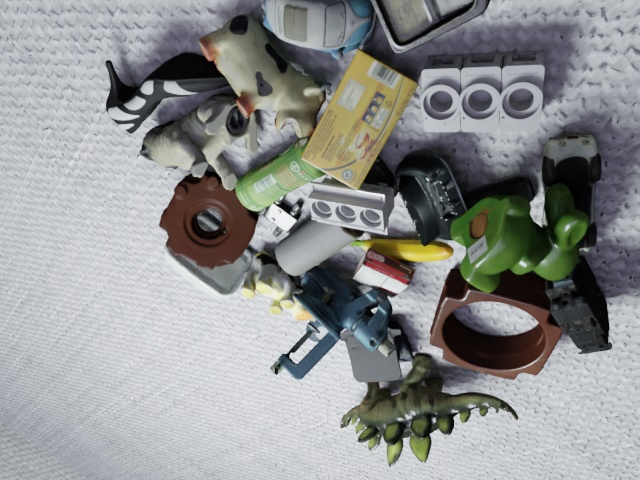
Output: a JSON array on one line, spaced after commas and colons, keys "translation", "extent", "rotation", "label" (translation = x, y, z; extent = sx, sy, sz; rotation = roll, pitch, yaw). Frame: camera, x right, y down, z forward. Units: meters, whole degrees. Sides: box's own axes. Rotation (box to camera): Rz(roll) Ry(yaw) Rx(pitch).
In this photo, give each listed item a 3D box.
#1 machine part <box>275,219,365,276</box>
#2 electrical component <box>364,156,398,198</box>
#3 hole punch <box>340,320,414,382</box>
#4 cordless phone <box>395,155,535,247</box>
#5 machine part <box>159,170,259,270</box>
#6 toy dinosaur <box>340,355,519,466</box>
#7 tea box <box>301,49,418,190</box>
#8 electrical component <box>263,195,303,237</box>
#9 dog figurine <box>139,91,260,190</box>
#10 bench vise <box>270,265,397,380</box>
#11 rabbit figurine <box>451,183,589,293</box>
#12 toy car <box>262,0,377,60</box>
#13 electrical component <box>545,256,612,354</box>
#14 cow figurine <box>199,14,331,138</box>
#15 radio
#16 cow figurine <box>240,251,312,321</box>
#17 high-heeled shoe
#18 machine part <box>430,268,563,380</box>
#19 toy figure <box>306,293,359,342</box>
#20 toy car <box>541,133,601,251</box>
[{"translation": [-0.002, -0.003, 0.959], "extent": [0.079, 0.079, 0.243], "rotation": [43, 132, -15], "label": "machine part"}, {"translation": [0.083, -0.100, 0.862], "extent": [0.078, 0.045, 0.102], "rotation": [-19, 119, 32], "label": "electrical component"}, {"translation": [0.123, 0.220, 1.100], "extent": [0.142, 0.092, 0.115], "rotation": [-11, 94, 33], "label": "hole punch"}, {"translation": [0.220, -0.078, 0.814], "extent": [0.184, 0.089, 0.146], "rotation": [-18, 120, 21], "label": "cordless phone"}, {"translation": [-0.199, -0.034, 0.971], "extent": [0.179, 0.056, 0.179], "rotation": [-2, 105, -7], "label": "machine part"}, {"translation": [0.192, 0.345, 1.087], "extent": [0.105, 0.198, 0.471], "rotation": [41, 133, -17], "label": "toy dinosaur"}, {"translation": [0.055, -0.168, 0.760], "extent": [0.098, 0.068, 0.169], "rotation": [31, 109, -3], "label": "tea box"}, {"translation": [-0.073, -0.047, 0.987], "extent": [0.063, 0.021, 0.094], "rotation": [34, 129, -7], "label": "electrical component"}, {"translation": [-0.208, -0.187, 0.892], "extent": [0.191, 0.172, 0.121], "rotation": [29, 174, 34], "label": "dog figurine"}, {"translation": [0.015, 0.171, 0.986], "extent": [0.224, 0.240, 0.128], "rotation": [44, 172, 11], "label": "bench vise"}, {"translation": [0.294, -0.005, 0.749], "extent": [0.170, 0.121, 0.159], "rotation": [17, 127, -21], "label": "rabbit figurine"}, {"translation": [-0.010, -0.297, 0.698], "extent": [0.162, 0.103, 0.109], "rotation": [13, 131, 9], "label": "toy car"}, {"translation": [0.404, 0.094, 0.843], "extent": [0.058, 0.115, 0.134], "rotation": [-23, 118, 33], "label": "electrical component"}, {"translation": [-0.071, -0.234, 0.778], "extent": [0.127, 0.085, 0.194], "rotation": [-35, 99, 1], "label": "cow figurine"}, {"translation": [0.107, -0.351, 0.621], "extent": [0.131, 0.073, 0.229], "rotation": [-14, 122, 31], "label": "radio"}, {"translation": [-0.076, 0.095, 1.073], "extent": [0.068, 0.098, 0.167], "rotation": [-24, 134, 33], "label": "cow figurine"}, {"translation": [-0.246, -0.223, 0.880], "extent": [0.249, 0.086, 0.145], "rotation": [10, 140, 14], "label": "high-heeled shoe"}, {"translation": [0.306, 0.141, 0.944], "extent": [0.202, 0.087, 0.200], "rotation": [14, 132, 10], "label": "machine part"}, {"translation": [0.030, 0.159, 1.097], "extent": [0.064, 0.058, 0.154], "rotation": [7, 143, -37], "label": "toy figure"}, {"translation": [0.360, -0.058, 0.776], "extent": [0.074, 0.056, 0.201], "rotation": [-4, 128, 18], "label": "toy car"}]
